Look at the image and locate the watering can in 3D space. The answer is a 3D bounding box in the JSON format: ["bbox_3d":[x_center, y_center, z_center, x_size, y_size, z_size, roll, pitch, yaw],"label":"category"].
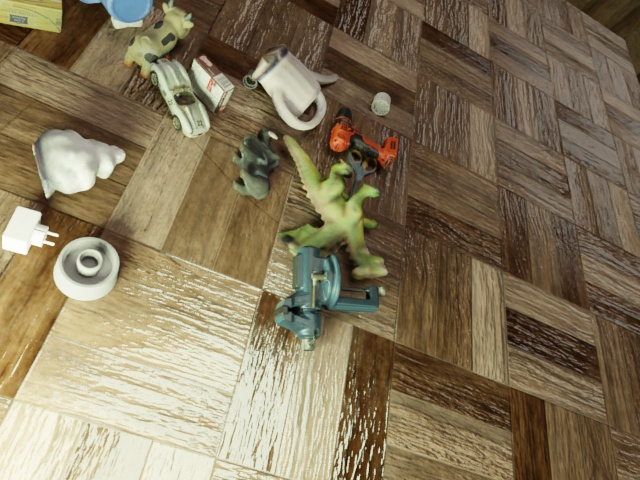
[{"bbox_3d":[-0.059,-0.430,1.389,0.222,0.102,0.356,45,39,-20],"label":"watering can"}]

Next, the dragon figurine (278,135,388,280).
[{"bbox_3d":[0.004,-0.061,1.208,0.412,0.119,0.247,38,57,8],"label":"dragon figurine"}]

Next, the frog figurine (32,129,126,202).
[{"bbox_3d":[-0.454,-0.155,0.987,0.160,0.119,0.140,-17,51,-24],"label":"frog figurine"}]
